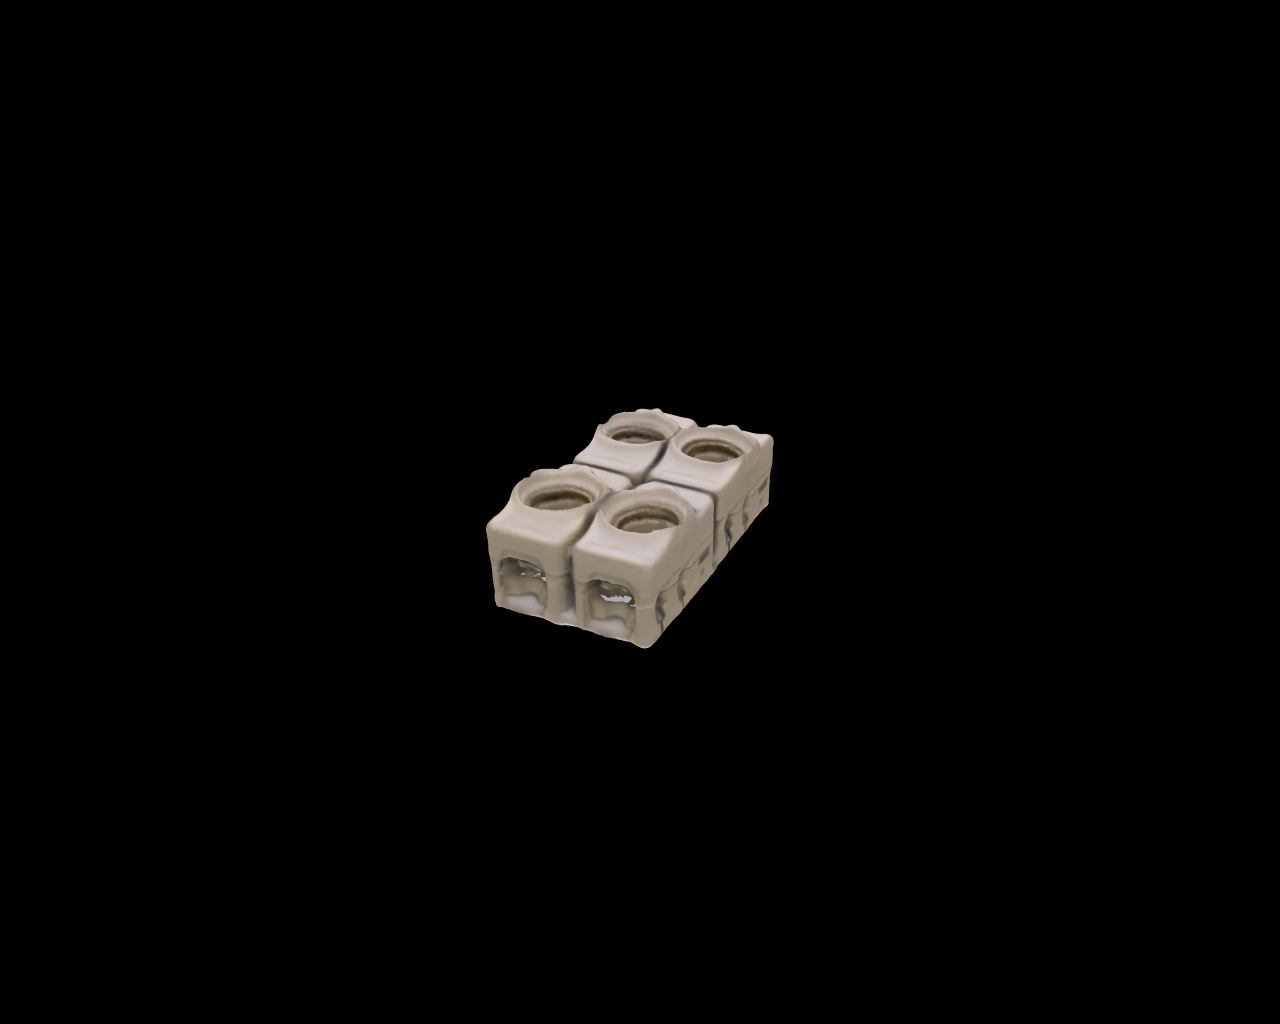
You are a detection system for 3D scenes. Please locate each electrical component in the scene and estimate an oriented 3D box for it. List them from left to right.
[{"bbox_3d":[0.001,-0.003,0.650,0.105,0.060,0.186,14,32,24],"label":"electrical component"}]
